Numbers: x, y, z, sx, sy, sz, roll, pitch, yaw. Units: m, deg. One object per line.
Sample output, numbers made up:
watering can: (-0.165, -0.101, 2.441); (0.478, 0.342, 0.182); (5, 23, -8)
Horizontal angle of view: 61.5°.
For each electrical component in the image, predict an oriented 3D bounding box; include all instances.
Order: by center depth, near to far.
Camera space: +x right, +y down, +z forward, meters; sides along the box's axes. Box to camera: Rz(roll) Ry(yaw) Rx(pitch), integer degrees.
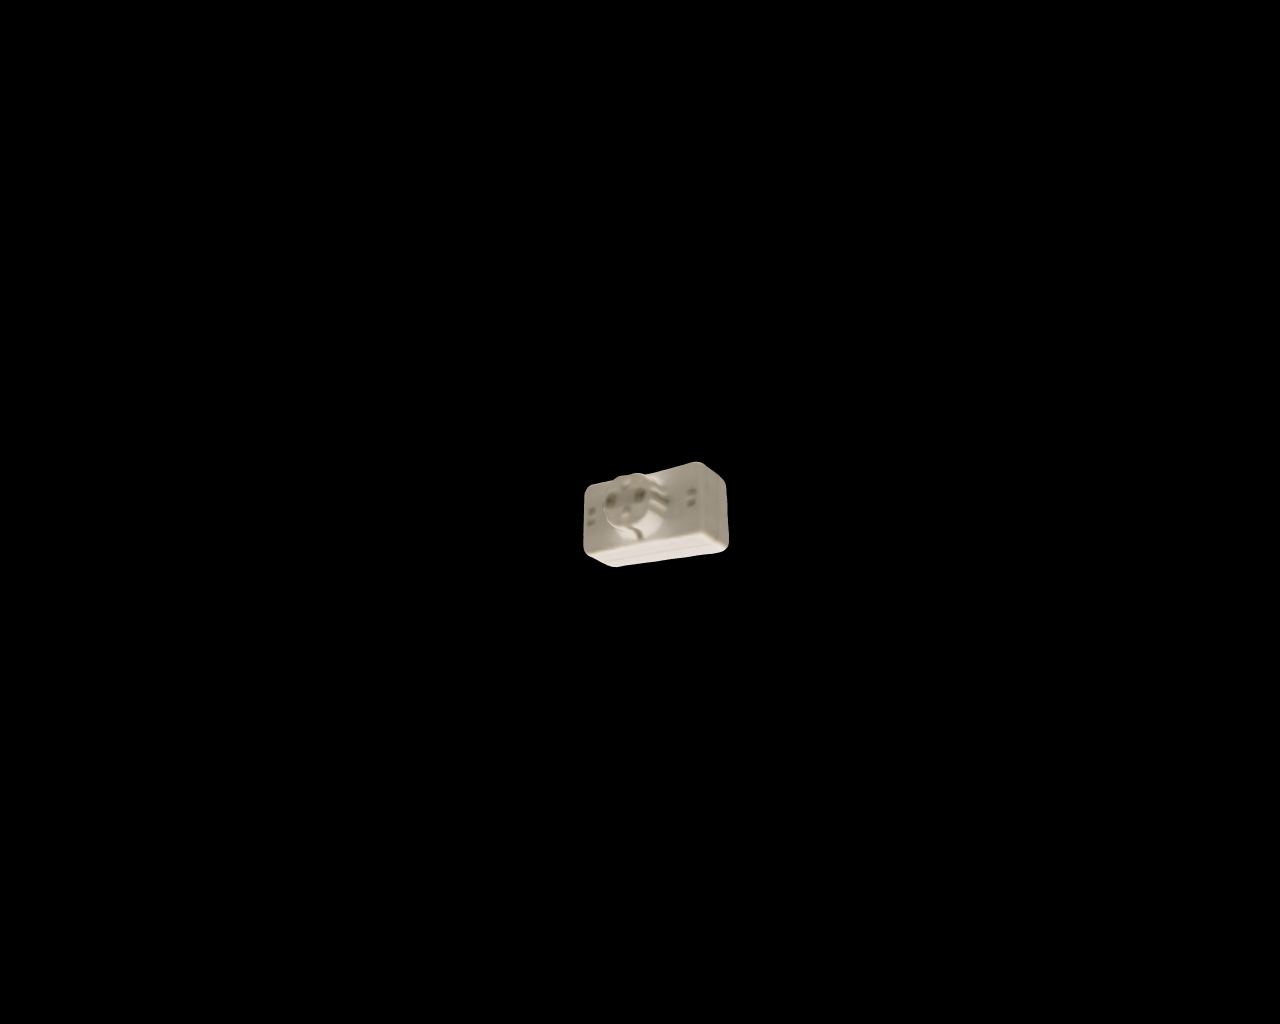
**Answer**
electrical component: (0.001, -0.003, 0.650); (0.083, 0.047, 0.075); (-11, -23, 27)
